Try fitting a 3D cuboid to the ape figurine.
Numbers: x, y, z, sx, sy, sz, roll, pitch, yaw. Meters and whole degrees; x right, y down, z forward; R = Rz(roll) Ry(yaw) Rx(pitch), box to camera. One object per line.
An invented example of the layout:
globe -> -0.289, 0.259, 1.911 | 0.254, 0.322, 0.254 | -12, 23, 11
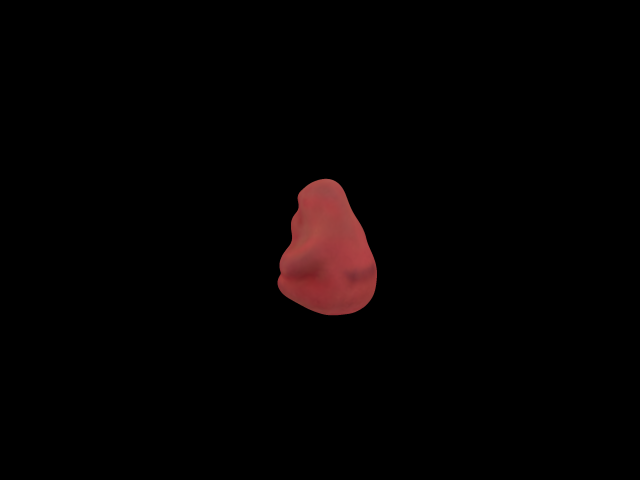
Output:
ape figurine -> 0.004, 0.001, 0.400 | 0.078, 0.092, 0.075 | -17, 27, -37
